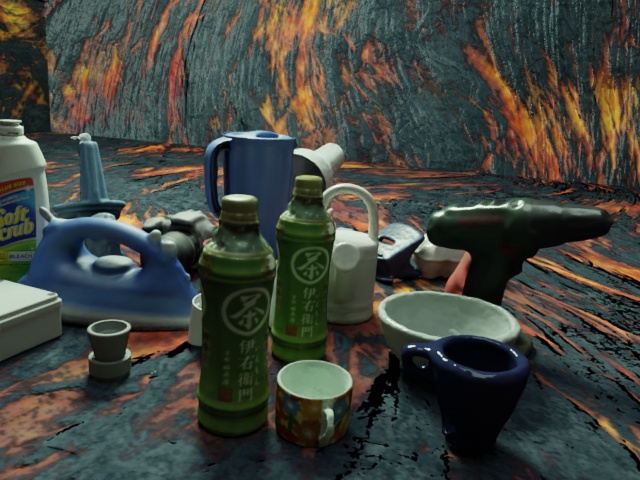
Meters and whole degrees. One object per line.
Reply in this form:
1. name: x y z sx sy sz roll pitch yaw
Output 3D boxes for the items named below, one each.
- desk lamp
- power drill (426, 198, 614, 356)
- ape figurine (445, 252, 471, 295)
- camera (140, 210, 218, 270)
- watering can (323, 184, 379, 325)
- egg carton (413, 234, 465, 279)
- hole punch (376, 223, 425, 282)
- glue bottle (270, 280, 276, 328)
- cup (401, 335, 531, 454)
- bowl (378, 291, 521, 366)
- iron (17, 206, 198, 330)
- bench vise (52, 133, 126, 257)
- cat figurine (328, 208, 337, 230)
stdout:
1. desk lamp: -0.007 -0.094 1.208 0.117 0.213 0.204 10 16 24
2. power drill: 0.246 0.042 0.754 0.228 0.208 0.076 14 17 34
3. ape figurine: 0.241 0.061 0.914 0.076 0.092 0.078 12 16 29
4. camera: -0.253 0.004 0.982 0.143 0.101 0.137 8 15 14
5. watering can: 0.038 0.017 0.824 0.101 0.194 0.172 -1 15 -20
6. egg carton: 0.250 0.032 1.076 0.150 0.069 0.107 3 14 -4
7. hole punch: 0.127 0.020 1.046 0.101 0.091 0.108 -5 17 -31
8. glue bottle: -0.034 0.035 0.777 0.078 0.173 0.037 -4 16 -29
9. cup: 0.132 0.147 0.542 0.117 0.095 0.092 8 15 15
10. bowl: 0.149 0.122 0.687 0.167 0.075 0.167 4 14 -1
11. iron: -0.271 0.035 0.774 0.258 0.141 0.119 6 15 8
12. bench vise: -0.379 -0.068 0.991 0.206 0.220 0.122 15 18 37
13. cat figurine: 0.009 0.004 1.023 0.067 0.118 0.127 -1 15 -18
